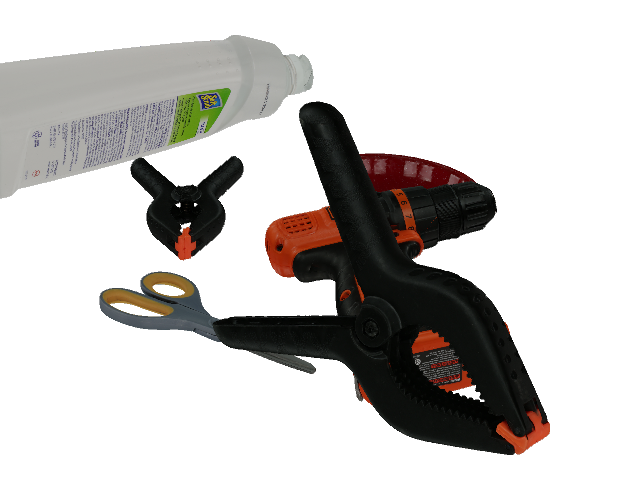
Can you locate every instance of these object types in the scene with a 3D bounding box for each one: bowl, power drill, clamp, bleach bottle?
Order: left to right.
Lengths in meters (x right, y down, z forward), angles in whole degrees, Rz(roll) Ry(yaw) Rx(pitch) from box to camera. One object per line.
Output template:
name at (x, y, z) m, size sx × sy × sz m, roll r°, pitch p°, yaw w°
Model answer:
bleach bottle at (-0.125, -0.101, 0.792) m, size 0.250 × 0.068 × 0.103 m, roll -13°, pitch -25°, yaw -24°
clamp at (-0.129, -0.041, 1.102) m, size 0.120 × 0.039 × 0.171 m, roll -11°, pitch 39°, yaw -9°
clamp at (0.036, 0.033, 0.572) m, size 0.210 × 0.165 × 0.036 m, roll 32°, pitch 29°, yaw 29°
bowl at (0.085, -0.039, 1.117) m, size 0.162 × 0.055 × 0.162 m, roll 6°, pitch 23°, yaw -3°
power drill at (0.067, 0.028, 0.770) m, size 0.184 × 0.057 × 0.188 m, roll -14°, pitch 37°, yaw -9°

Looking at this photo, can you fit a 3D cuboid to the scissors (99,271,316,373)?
scissors at (-0.090, 0.066, 0.917) m, size 0.202 × 0.016 × 0.096 m, roll 13°, pitch 27°, yaw 10°
